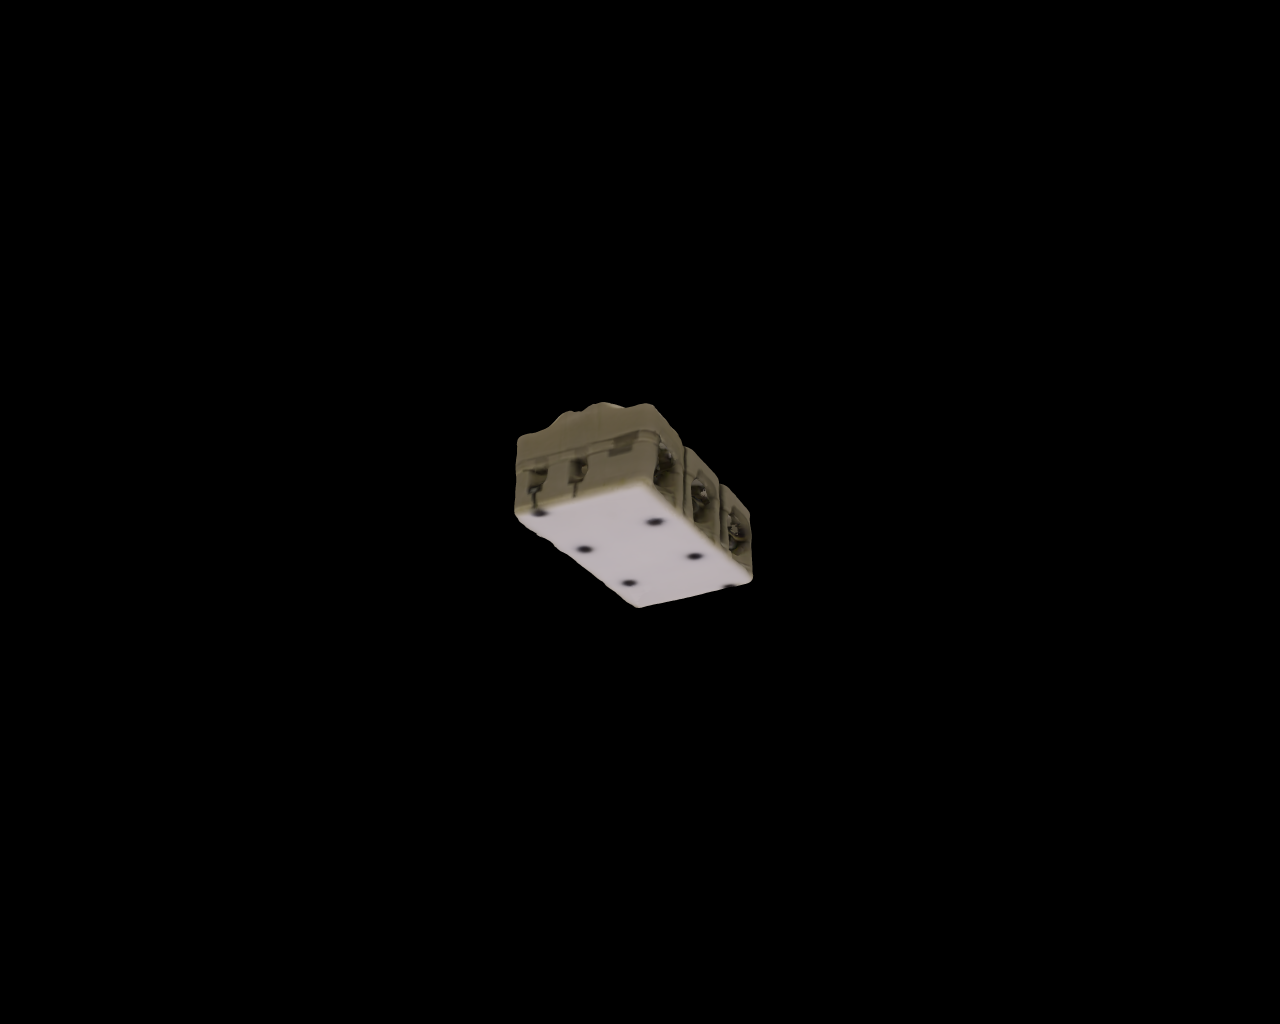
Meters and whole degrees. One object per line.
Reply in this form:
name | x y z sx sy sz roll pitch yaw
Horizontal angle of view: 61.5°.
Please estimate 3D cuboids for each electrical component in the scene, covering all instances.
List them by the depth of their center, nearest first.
electrical component | 0.001 -0.003 0.650 0.089 0.062 0.150 -14 -32 24
